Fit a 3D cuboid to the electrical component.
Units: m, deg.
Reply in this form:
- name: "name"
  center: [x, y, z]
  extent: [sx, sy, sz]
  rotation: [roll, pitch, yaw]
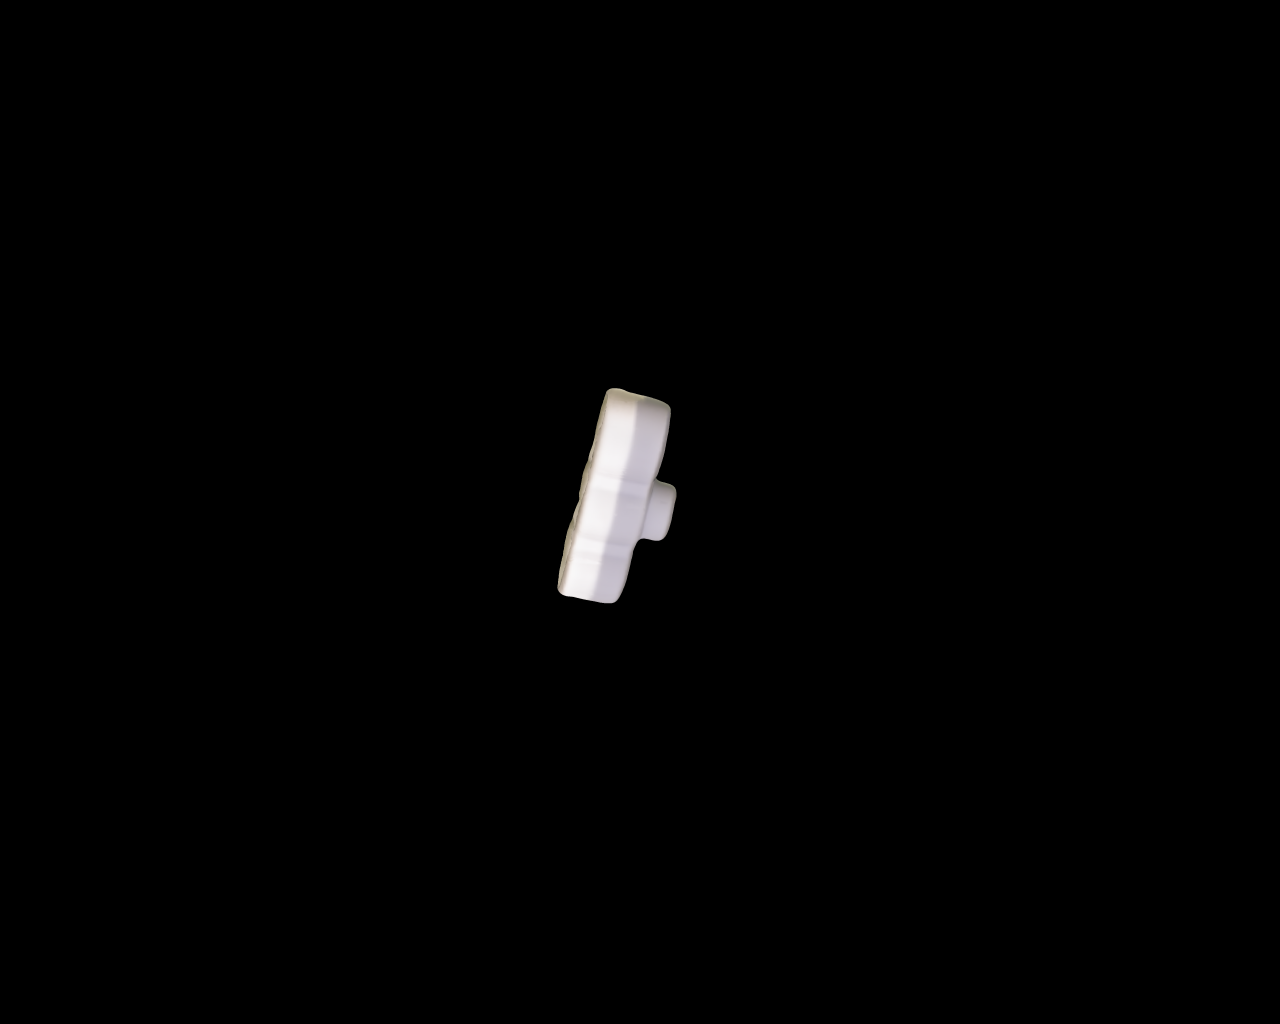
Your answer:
- name: "electrical component"
  center: [0.001, -0.003, 0.650]
  extent: [0.074, 0.138, 0.052]
  rotation: [13, 28, -7]
